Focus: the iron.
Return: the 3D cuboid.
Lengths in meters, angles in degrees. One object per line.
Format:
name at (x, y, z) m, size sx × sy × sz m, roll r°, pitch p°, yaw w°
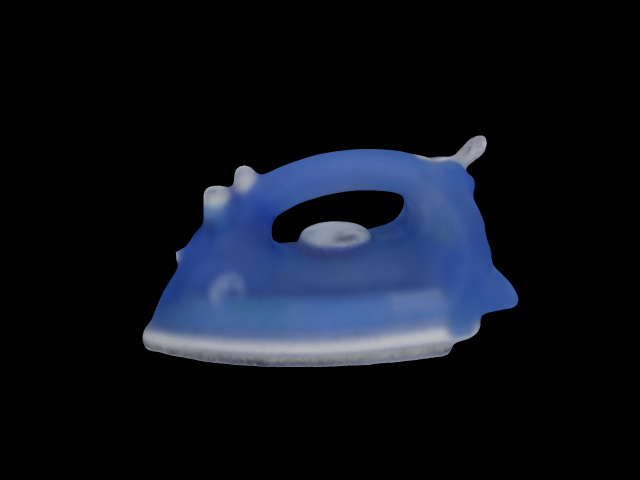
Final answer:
iron at (0.004, 0.001, 0.400) m, size 0.258 × 0.141 × 0.118 m, roll -4°, pitch 19°, yaw -12°
